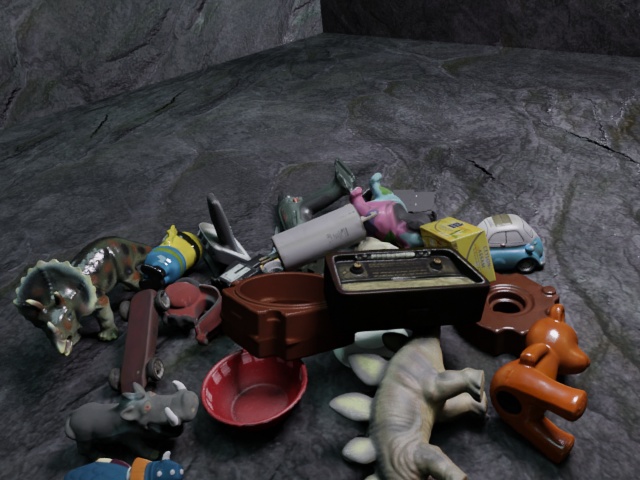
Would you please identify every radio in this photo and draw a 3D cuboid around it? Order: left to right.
[{"bbox_3d":[0.122,0.070,0.813,0.230,0.073,0.131,-1,27,-13],"label":"radio"}]

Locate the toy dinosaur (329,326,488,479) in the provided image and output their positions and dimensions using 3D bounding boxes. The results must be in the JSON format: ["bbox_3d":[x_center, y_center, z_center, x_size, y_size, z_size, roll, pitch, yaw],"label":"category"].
[{"bbox_3d":[0.128,0.212,0.747,0.199,0.104,0.471,6,37,22],"label":"toy dinosaur"}]

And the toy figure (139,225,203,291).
[{"bbox_3d":[-0.301,0.043,1.090,0.089,0.082,0.180,37,22,-11],"label":"toy figure"}]

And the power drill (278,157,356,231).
[{"bbox_3d":[-0.016,-0.103,1.266,0.207,0.085,0.232,-31,33,15],"label":"power drill"}]

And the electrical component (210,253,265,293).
[{"bbox_3d":[-0.156,0.076,1.096,0.075,0.047,0.119,18,39,35],"label":"electrical component"}]

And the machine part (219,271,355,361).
[{"bbox_3d":[-0.051,0.117,0.903,0.201,0.087,0.201,-6,14,-34],"label":"machine part"}]

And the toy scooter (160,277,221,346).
[{"bbox_3d":[-0.224,0.136,0.990,0.184,0.075,0.135,6,39,16],"label":"toy scooter"}]

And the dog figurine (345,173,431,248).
[{"bbox_3d":[0.147,-0.021,1.152,0.108,0.191,0.219,-31,73,-39],"label":"dog figurine"}]

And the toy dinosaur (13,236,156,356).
[{"bbox_3d":[-0.416,0.068,1.028,0.131,0.191,0.405,5,34,15],"label":"toy dinosaur"}]

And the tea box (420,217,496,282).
[{"bbox_3d":[0.249,0.021,0.988,0.068,0.098,0.170,-18,13,-5],"label":"tea box"}]

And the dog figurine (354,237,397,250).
[{"bbox_3d":[0.153,0.054,1.036,0.172,0.121,0.191,27,13,-6],"label":"dog figurine"}]

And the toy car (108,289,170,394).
[{"bbox_3d":[-0.307,0.174,0.927,0.089,0.053,0.202,-16,50,7],"label":"toy car"}]

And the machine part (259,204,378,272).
[{"bbox_3d":[-0.002,-0.003,1.024,0.243,0.079,0.079,-22,33,-6],"label":"machine part"}]

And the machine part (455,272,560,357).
[{"bbox_3d":[0.318,0.121,0.917,0.179,0.055,0.179,-7,30,4],"label":"machine part"}]

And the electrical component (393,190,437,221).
[{"bbox_3d":[0.206,-0.069,1.252,0.134,0.058,0.115,0,30,11],"label":"electrical component"}]

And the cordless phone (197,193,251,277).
[{"bbox_3d":[-0.223,-0.028,1.151,0.089,0.184,0.147,-23,34,-17],"label":"cordless phone"}]

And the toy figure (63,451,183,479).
[{"bbox_3d":[-0.256,0.318,0.709,0.154,0.064,0.058,-5,-7,-5],"label":"toy figure"}]

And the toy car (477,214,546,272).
[{"bbox_3d":[0.363,-0.001,1.065,0.162,0.102,0.109,-1,31,7],"label":"toy car"}]

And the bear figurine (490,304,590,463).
[{"bbox_3d":[0.329,0.187,0.752,0.196,0.120,0.132,-25,39,-37],"label":"bear figurine"}]

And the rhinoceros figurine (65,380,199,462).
[{"bbox_3d":[-0.263,0.253,0.767,0.190,0.111,0.073,-11,28,9],"label":"rhinoceros figurine"}]
